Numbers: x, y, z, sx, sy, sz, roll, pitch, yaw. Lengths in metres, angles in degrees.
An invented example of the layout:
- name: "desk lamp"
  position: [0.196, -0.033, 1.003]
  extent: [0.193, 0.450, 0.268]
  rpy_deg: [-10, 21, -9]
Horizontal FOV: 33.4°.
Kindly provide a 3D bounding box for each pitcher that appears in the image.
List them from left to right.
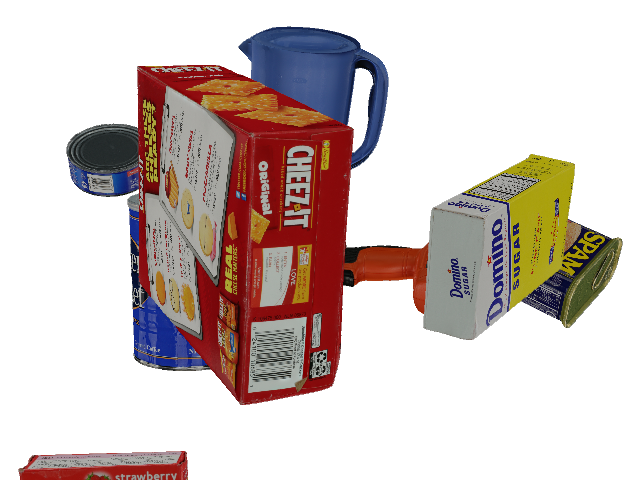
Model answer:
- name: "pitcher"
  position: [-0.016, -0.135, 1.322]
  extent: [0.144, 0.243, 0.149]
  rpy_deg: [-10, 27, -29]

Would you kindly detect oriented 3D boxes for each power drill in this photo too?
- name: "power drill"
  position: [0.043, 0.041, 1.142]
  extent: [0.188, 0.057, 0.184]
  rpy_deg: [5, 31, 14]

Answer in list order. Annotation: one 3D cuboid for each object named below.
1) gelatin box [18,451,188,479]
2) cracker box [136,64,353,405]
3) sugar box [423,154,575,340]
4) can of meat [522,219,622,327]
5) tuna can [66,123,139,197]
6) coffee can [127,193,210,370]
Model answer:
- name: "gelatin box"
  position: [-0.116, 0.154, 0.579]
  extent: [0.089, 0.073, 0.030]
  rpy_deg: [-2, 5, 0]
- name: "cracker box"
  position: [-0.057, -0.016, 0.690]
  extent: [0.072, 0.164, 0.214]
  rpy_deg: [-5, 20, -24]
- name: "sugar box"
  position: [0.136, 0.001, 0.792]
  extent: [0.048, 0.093, 0.175]
  rpy_deg: [13, 23, 27]
- name: "can of meat"
  position: [0.217, 0.022, 0.988]
  extent: [0.084, 0.057, 0.101]
  rpy_deg: [27, 47, 28]
- name: "tuna can"
  position: [-0.213, -0.082, 1.085]
  extent: [0.086, 0.034, 0.086]
  rpy_deg: [1, 39, -1]
- name: "coffee can"
  position: [-0.114, 0.031, 0.928]
  extent: [0.103, 0.140, 0.103]
  rpy_deg: [0, 11, 0]
